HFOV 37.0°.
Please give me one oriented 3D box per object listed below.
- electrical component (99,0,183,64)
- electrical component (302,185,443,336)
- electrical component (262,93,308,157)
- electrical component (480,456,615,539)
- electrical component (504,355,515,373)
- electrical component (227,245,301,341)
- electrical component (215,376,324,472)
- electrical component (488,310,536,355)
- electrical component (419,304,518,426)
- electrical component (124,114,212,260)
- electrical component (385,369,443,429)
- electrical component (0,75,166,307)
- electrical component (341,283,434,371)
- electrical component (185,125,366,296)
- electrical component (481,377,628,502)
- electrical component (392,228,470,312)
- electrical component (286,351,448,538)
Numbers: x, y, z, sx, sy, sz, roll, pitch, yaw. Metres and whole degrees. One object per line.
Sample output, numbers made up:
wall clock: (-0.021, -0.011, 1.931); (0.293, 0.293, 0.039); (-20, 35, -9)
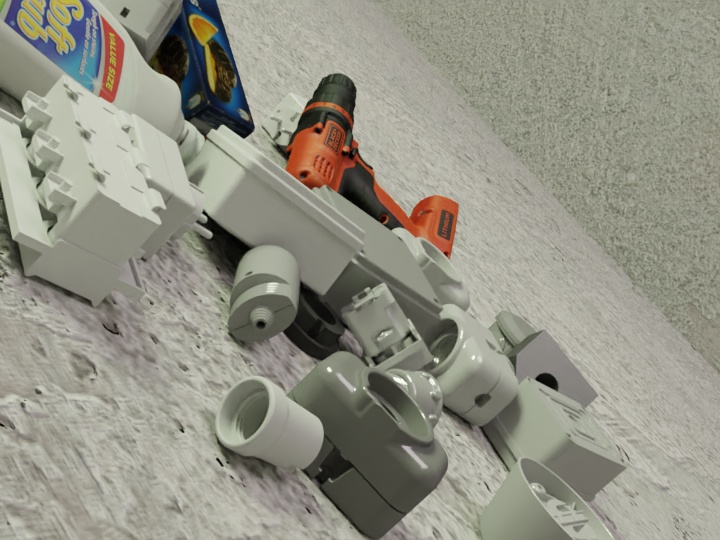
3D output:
electrical component: (-0.218, -0.231, 0.771); (0.186, 0.060, 0.105); (32, -6, -10)
electrical component: (0.000, 0.000, 0.868); (0.109, 0.056, 0.108); (33, 19, -36)
electrical component: (-0.066, -0.141, 1.085); (0.065, 0.047, 0.077); (50, 16, 18)
electrical component: (0.131, 0.176, 0.722); (0.099, 0.064, 0.099); (29, 24, -14)
electrical component: (0.116, 0.087, 0.977); (0.040, 0.040, 0.046); (40, 11, -17)
electrical component: (-0.061, 0.018, 0.686); (0.043, 0.043, 0.081); (41, 16, -15)
electrical component: (-0.046, 0.082, 0.564); (0.046, 0.040, 0.040); (38, 15, -43)
electrical component: (0.153, 0.083, 1.061); (0.080, 0.051, 0.080); (41, 15, -14)
electrical component: (0.083, 0.075, 0.891); (0.059, 0.053, 0.095); (36, 17, -29)
electrical component: (-0.124, -0.044, 0.678); (0.076, 0.047, 0.083); (34, 18, -36)
electrical component: (0.021, 0.087, 0.721); (0.062, 0.048, 0.048); (20, 28, -44)
electrical component: (-0.152, -0.048, 0.582); (0.079, 0.063, 0.121); (31, 20, -41)
electrical component: (0.017, 0.045, 0.780); (0.063, 0.042, 0.081); (57, 1, -7)
electrical component: (-0.065, -0.044, 0.772); (0.109, 0.056, 0.109); (37, 1, -28)
electrical component: (0.163, 0.147, 0.906); (0.113, 0.057, 0.078); (29, 22, -46)
electrical component: (0.052, 0.010, 0.970); (0.095, 0.059, 0.053); (42, 15, -9)
electrical component: (0.002, 0.096, 0.615); (0.095, 0.059, 0.054); (46, 15, 6)
